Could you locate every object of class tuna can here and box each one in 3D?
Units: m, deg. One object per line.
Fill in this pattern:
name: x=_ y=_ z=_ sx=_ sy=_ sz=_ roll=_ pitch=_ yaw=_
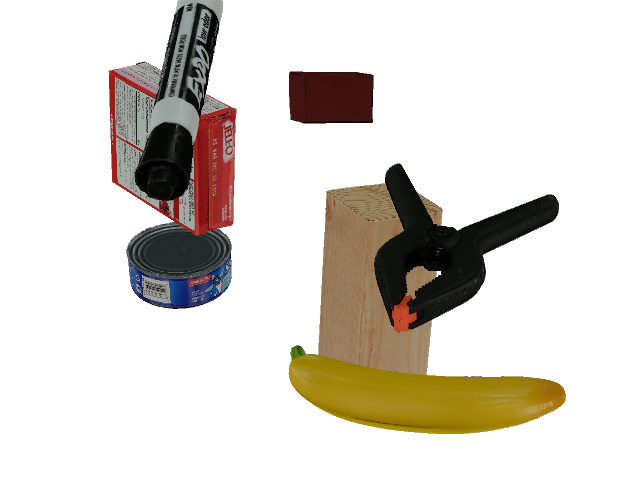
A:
tuna can: x=-0.116 y=0.020 z=0.882 sx=0.086 sy=0.034 sz=0.086 roll=0 pitch=31 yaw=0

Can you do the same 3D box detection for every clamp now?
clamp: x=0.097 y=0.001 z=0.934 sx=0.165 sy=0.036 sz=0.209 roll=17 pitch=42 yaw=25

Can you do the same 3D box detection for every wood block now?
wood block: x=0.060 y=0.053 z=1.112 sx=0.090 sy=0.206 sz=0.091 roll=-8 pitch=25 yaw=-25

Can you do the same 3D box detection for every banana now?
banana: x=0.057 y=0.097 z=0.701 sx=0.198 sy=0.037 sz=0.069 roll=8 pitch=33 yaw=23

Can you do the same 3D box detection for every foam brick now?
foam brick: x=0.011 y=-0.150 z=1.117 sx=0.078 sy=0.051 sz=0.053 roll=-2 pitch=12 yaw=-19

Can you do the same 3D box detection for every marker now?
marker: x=-0.052 y=-0.058 z=0.400 sx=0.020 sy=0.020 sz=0.121 roll=0 pitch=43 yaw=2

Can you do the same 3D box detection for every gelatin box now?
gelatin box: x=-0.085 y=-0.054 z=0.614 sx=0.030 sy=0.073 sz=0.089 roll=-23 pitch=39 yaw=-38
